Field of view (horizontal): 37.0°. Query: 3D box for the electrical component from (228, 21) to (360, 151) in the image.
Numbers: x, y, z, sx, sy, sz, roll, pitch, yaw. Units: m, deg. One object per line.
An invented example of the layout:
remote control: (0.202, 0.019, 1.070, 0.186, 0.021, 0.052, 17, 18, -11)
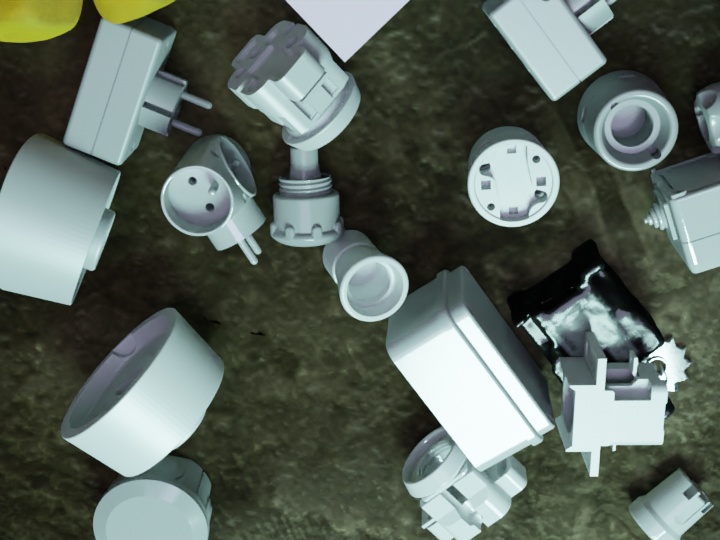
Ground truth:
electrical component: (-0.037, -0.109, 0.646, 0.058, 0.078, 0.057, -51, 123, -4)

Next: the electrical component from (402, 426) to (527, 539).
electrical component: (0.067, 0.145, 0.745, 0.078, 0.058, 0.057, -40, 106, 20)

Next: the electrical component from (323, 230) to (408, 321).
electrical component: (0.000, 0.000, 0.687, 0.044, 0.065, 0.044, -7, 114, -15)

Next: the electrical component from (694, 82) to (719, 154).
electrical component: (0.239, -0.098, 0.653, 0.062, 0.043, 0.043, -18, 109, 7)

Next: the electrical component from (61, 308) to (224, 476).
electrical component: (-0.136, 0.085, 0.706, 0.108, 0.108, 0.060, -40, 110, 15)

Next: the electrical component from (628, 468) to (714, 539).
electrical component: (0.220, 0.167, 0.757, 0.040, 0.040, 0.046, 43, 101, -13)

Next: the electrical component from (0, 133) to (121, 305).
electrical component: (-0.189, -0.029, 0.667, 0.064, 0.099, 0.099, 20, 110, -12)

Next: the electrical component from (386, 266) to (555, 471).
electrical component: (0.073, 0.062, 0.702, 0.057, 0.078, 0.113, -33, 106, 16)

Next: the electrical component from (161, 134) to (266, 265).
electrical component: (-0.085, -0.039, 0.670, 0.044, 0.077, 0.079, -29, 107, 12)

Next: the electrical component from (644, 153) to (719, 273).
electrical component: (0.226, -0.037, 0.666, 0.096, 0.061, 0.061, -19, 109, 9)

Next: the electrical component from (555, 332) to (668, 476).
electrical component: (0.158, 0.084, 0.675, 0.064, 0.042, 0.081, 0, 111, 1)

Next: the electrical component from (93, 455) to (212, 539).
electrical component: (-0.145, 0.173, 0.767, 0.080, 0.051, 0.080, 1, 111, 2)

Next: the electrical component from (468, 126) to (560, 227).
electrical component: (0.094, -0.060, 0.671, 0.055, 0.047, 0.055, 1, 111, 2)

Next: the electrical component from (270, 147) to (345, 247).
electrical component: (-0.034, -0.048, 0.683, 0.048, 0.048, 0.062, -1, 104, 3)

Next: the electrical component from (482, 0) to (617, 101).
electrical component: (0.123, -0.152, 0.635, 0.077, 0.047, 0.065, -37, 106, 13)

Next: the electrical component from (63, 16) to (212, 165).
electrical component: (-0.130, -0.106, 0.662, 0.076, 0.047, 0.083, 21, 110, -6)

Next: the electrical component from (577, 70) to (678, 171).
electrical component: (0.164, -0.090, 0.656, 0.055, 0.047, 0.055, 1, 111, 2)
